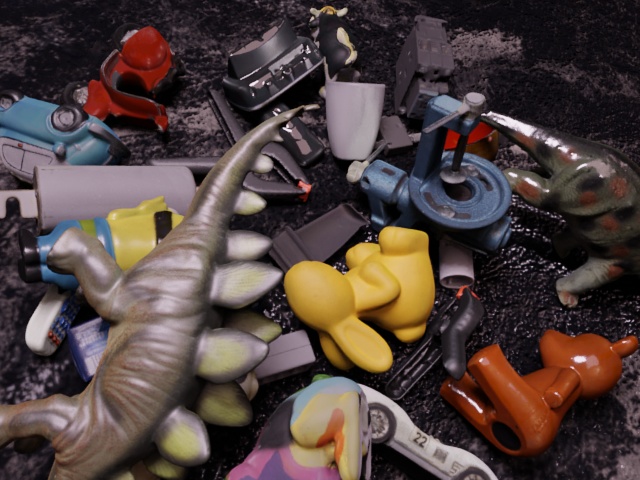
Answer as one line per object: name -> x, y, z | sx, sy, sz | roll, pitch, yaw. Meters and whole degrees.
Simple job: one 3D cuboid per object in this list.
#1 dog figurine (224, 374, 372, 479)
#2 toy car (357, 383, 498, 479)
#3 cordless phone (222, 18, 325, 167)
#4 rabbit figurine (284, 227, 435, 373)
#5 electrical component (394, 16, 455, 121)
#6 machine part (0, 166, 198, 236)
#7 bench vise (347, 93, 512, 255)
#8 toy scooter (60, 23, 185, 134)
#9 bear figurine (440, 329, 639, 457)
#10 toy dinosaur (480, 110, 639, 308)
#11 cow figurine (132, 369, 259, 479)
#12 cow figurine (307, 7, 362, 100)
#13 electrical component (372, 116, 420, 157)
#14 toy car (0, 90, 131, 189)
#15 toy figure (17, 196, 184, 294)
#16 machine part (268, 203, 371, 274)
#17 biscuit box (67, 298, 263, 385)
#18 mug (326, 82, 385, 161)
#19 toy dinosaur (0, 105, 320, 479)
dog figurine -> -0.061, 0.224, 0.489 | 0.219, 0.108, 0.191 | -5, 73, 7
toy car -> 0.102, 0.224, 0.570 | 0.202, 0.073, 0.056 | 32, 61, 6
cordless phone -> -0.036, -0.207, 0.774 | 0.146, 0.088, 0.184 | -40, 86, -17
rabbit figurine -> 0.037, 0.069, 0.618 | 0.173, 0.122, 0.162 | 2, 82, -33
electrical component -> 0.155, -0.251, 0.816 | 0.058, 0.114, 0.134 | 6, 59, -6
machine part -> -0.236, -0.049, 0.623 | 0.243, 0.079, 0.079 | -4, 62, -30
bench vise -> 0.135, -0.083, 0.641 | 0.224, 0.240, 0.129 | 38, 63, 24
toy scooter -> -0.245, -0.209, 0.733 | 0.135, 0.075, 0.184 | 27, 63, 4
bear figurine -> 0.258, 0.151, 0.620 | 0.196, 0.120, 0.132 | -33, 70, -27
toy dinosaur -> 0.347, -0.043, 0.668 | 0.404, 0.192, 0.131 | 45, 46, -20
cow figurine -> -0.151, 0.171, 0.527 | 0.195, 0.085, 0.127 | -31, 67, -5
cow figurine -> 0.018, -0.307, 0.828 | 0.068, 0.098, 0.167 | -11, 65, -10
electrical component -> 0.107, -0.159, 0.809 | 0.094, 0.021, 0.063 | -13, 65, -17
toy car -> -0.325, -0.108, 0.648 | 0.162, 0.109, 0.103 | 16, 77, 7
toy figure -> -0.215, 0.015, 0.568 | 0.180, 0.082, 0.089 | -9, 53, -34
machine part -> -0.001, -0.002, 0.693 | 0.139, 0.039, 0.084 | -32, 72, -24
biscuit box -> -0.166, 0.091, 0.593 | 0.203, 0.062, 0.059 | -24, 70, -22
mug -> 0.041, -0.168, 0.762 | 0.081, 0.110, 0.107 | -1, 105, -19
toy dinosaur -> -0.135, 0.068, 0.471 | 0.199, 0.105, 0.471 | 17, 79, 4
